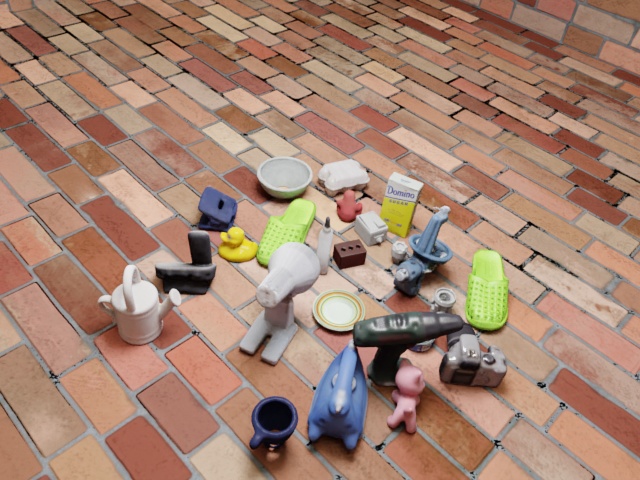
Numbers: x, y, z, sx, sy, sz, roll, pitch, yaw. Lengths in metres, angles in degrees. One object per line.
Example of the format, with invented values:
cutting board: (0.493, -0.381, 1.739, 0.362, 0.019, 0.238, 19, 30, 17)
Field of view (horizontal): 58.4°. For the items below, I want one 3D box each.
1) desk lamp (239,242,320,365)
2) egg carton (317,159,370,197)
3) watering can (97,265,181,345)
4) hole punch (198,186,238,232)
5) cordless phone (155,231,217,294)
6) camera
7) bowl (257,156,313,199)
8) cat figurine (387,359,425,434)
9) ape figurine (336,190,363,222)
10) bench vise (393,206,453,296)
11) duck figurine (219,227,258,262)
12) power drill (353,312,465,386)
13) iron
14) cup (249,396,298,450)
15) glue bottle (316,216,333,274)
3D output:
desk lamp: (-0.090, 0.136, 1.300, 0.117, 0.213, 0.203, 20, 45, 13)
egg carton: (0.072, -0.193, 1.769, 0.150, 0.069, 0.107, -16, 48, -22)
watering can: (-0.401, 0.135, 1.273, 0.173, 0.194, 0.100, -14, 48, -21)
hole punch: (-0.283, -0.088, 1.596, 0.101, 0.091, 0.108, 7, 44, 0)
cordless phone: (-0.327, 0.040, 1.389, 0.147, 0.185, 0.094, -1, 44, -8)
camera: (0.349, 0.254, 1.319, 0.143, 0.101, 0.137, 6, 44, -1)
bowl: (-0.107, -0.175, 1.722, 0.167, 0.075, 0.167, 4, 44, -4)
cat figurine: (0.188, 0.323, 1.213, 0.067, 0.118, 0.128, 11, 44, 4)
ape figurine: (0.085, -0.105, 1.663, 0.077, 0.092, 0.076, 20, 45, 13)
bench vise: (0.275, 0.030, 1.455, 0.121, 0.220, 0.208, 20, 45, 13)
duck figurine: (-0.216, 0.005, 1.512, 0.104, 0.086, 0.077, 6, 44, -1)
power drill: (0.179, 0.230, 1.243, 0.229, 0.208, 0.075, 1, 44, -7)
iron: (0.051, 0.296, 1.206, 0.118, 0.141, 0.258, 11, 44, 4)
cup: (-0.098, 0.381, 1.131, 0.091, 0.095, 0.118, 28, 47, 20)
glue bottle: (0.014, 0.005, 1.480, 0.037, 0.173, 0.078, 9, 44, 2)
